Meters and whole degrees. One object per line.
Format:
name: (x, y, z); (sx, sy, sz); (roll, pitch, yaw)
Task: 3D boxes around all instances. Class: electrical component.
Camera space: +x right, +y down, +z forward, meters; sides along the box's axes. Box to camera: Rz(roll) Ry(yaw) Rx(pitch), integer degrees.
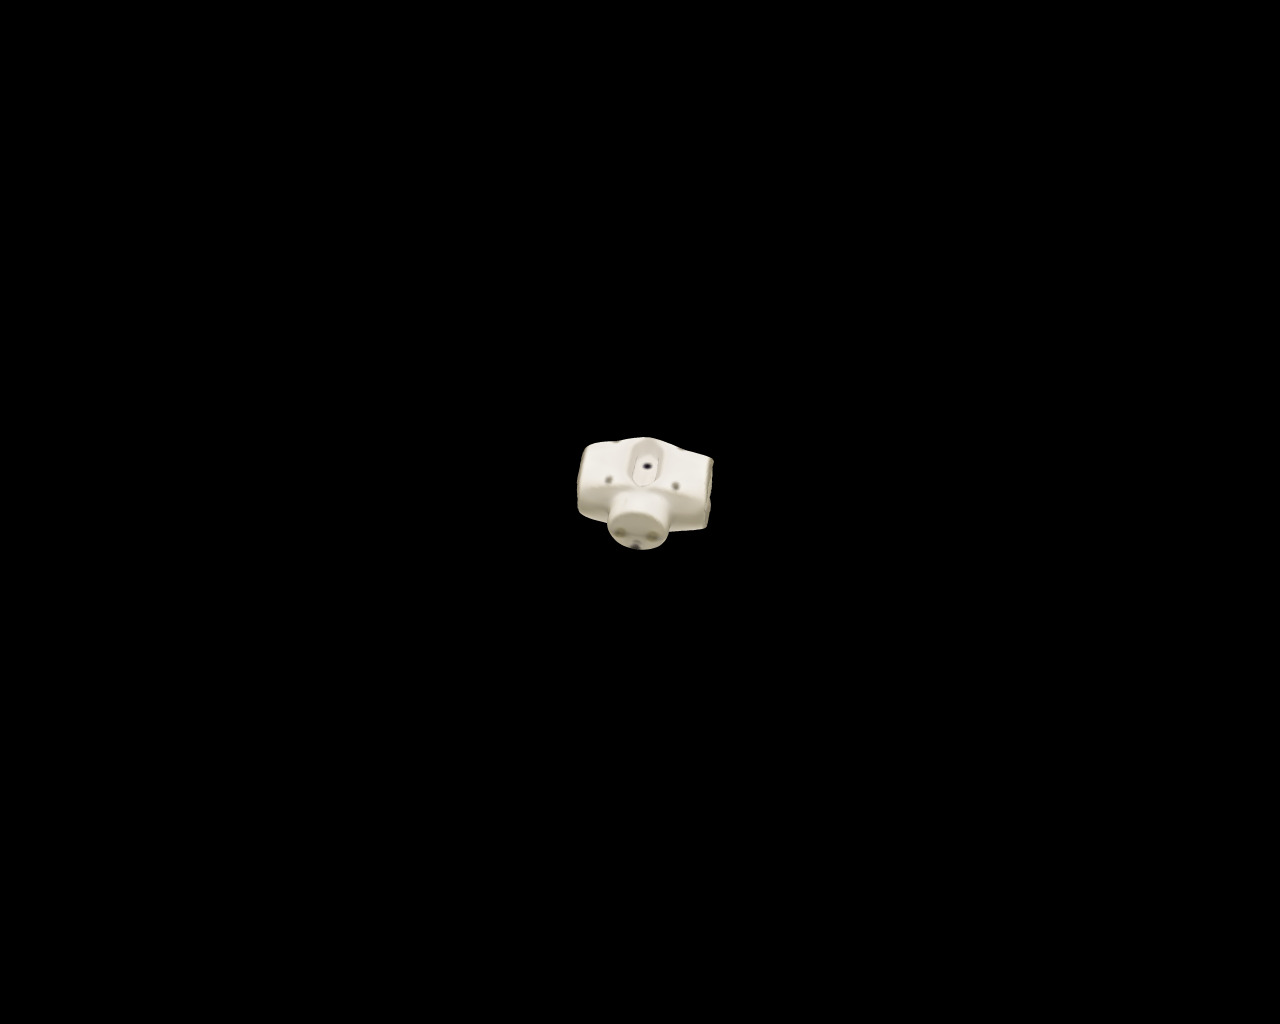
electrical component: (0.001, -0.003, 0.650); (0.077, 0.079, 0.043); (7, -40, 6)
